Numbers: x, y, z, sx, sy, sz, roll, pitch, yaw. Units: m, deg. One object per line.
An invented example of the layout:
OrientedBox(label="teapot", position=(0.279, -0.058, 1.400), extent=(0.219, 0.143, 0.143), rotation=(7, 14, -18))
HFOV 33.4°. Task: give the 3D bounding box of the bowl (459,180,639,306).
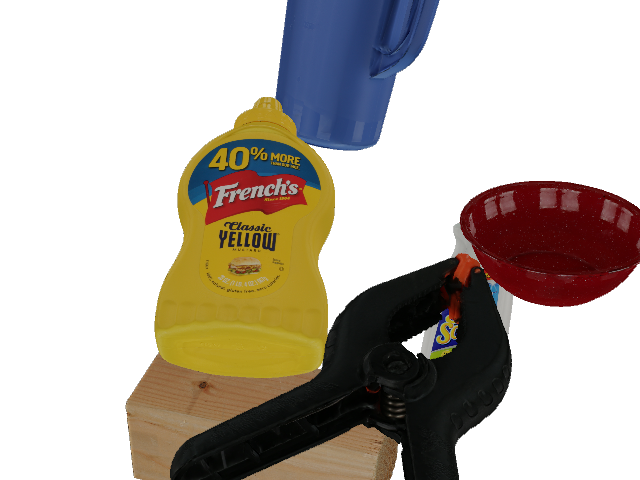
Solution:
OrientedBox(label="bowl", position=(0.196, 0.009, 0.900), extent=(0.162, 0.055, 0.162), rotation=(0, 30, 0))

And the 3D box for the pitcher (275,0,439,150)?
OrientedBox(label="pitcher", position=(0.033, -0.211, 1.015), extent=(0.145, 0.243, 0.149), rotation=(11, 18, 0))

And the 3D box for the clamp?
OrientedBox(label="clamp", position=(0.036, 0.070, 0.432), extent=(0.120, 0.039, 0.171), rotation=(31, 51, 22))

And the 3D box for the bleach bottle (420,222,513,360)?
OrientedBox(label="bleach bottle", position=(0.168, 0.073, 1.223), extent=(0.103, 0.251, 0.068), rotation=(10, 15, 16))

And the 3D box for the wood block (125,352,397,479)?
OrientedBox(label="wood block", position=(-0.044, 0.158, 0.879), extent=(0.206, 0.090, 0.090), rotation=(10, 36, 14))

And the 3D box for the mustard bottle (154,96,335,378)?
OrientedBox(label="mustard bottle", position=(-0.040, -0.013, 0.644), extent=(0.096, 0.191, 0.058), rotation=(2, -37, 2))
